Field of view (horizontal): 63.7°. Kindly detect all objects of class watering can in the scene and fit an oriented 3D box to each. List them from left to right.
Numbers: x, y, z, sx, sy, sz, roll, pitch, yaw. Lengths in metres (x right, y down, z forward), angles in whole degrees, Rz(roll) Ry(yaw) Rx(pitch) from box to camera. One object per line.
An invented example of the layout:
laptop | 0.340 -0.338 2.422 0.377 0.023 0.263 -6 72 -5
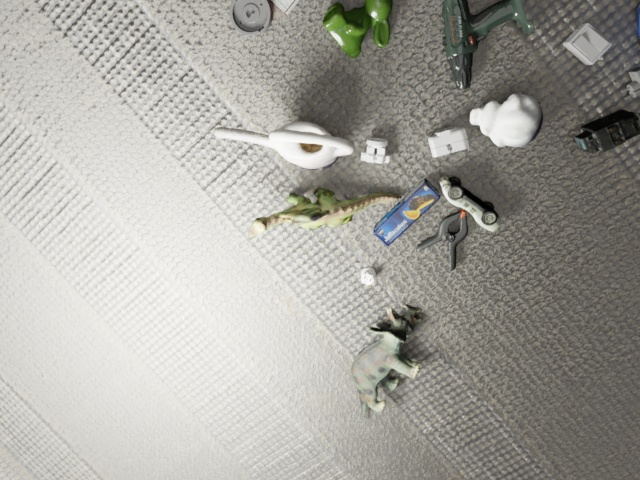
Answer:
watering can | -0.078 -0.250 1.331 0.348 0.224 0.104 8 89 10

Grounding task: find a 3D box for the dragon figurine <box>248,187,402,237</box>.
dragon figurine | 0.004 -0.068 1.357 0.409 0.245 0.121 -11 101 15

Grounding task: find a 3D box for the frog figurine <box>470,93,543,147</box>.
frog figurine | 0.460 -0.301 1.276 0.159 0.126 0.134 14 129 -7
